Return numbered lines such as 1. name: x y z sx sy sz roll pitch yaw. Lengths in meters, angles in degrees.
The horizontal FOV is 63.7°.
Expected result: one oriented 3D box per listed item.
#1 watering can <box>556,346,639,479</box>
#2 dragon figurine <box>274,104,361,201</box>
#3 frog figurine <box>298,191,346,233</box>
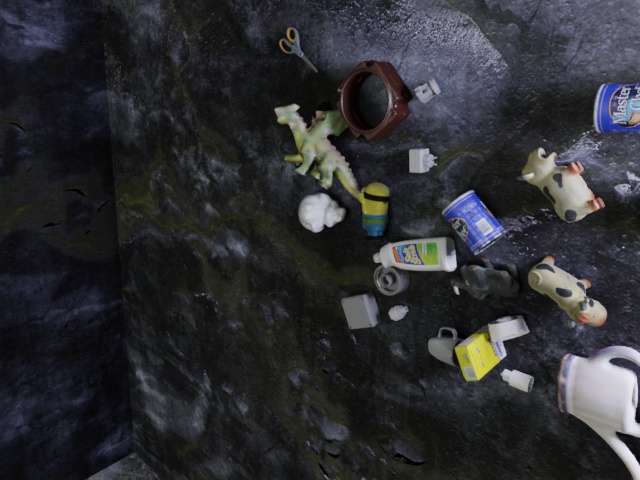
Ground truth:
1. watering can: 0.677 0.407 1.223 0.225 0.105 0.344 9 107 42
2. dragon figurine: 0.032 -0.295 1.618 0.409 0.123 0.241 26 99 -6
3. frog figurine: 0.005 -0.087 1.725 0.161 0.122 0.136 31 102 47
